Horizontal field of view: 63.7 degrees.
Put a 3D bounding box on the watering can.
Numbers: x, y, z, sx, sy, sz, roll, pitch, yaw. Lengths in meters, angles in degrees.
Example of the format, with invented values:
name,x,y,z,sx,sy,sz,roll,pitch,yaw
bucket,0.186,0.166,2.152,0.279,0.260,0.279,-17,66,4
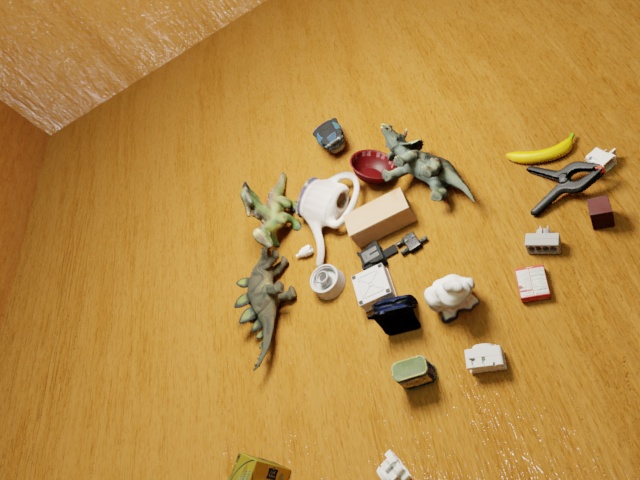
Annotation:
name,x,y,z,sx,sy,sz,roll,pitch,yaw
watering can,0.005,-0.089,1.761,0.226,0.102,0.351,18,75,39

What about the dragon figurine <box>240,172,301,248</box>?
name,x,y,z,sx,sy,sz,roll,pitch,yaw
dragon figurine,-0.185,-0.130,1.820,0.121,0.239,0.420,-26,52,23

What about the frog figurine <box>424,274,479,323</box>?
name,x,y,z,sx,sy,sz,roll,pitch,yaw
frog figurine,0.340,0.135,1.365,0.136,0.157,0.125,-17,52,22
